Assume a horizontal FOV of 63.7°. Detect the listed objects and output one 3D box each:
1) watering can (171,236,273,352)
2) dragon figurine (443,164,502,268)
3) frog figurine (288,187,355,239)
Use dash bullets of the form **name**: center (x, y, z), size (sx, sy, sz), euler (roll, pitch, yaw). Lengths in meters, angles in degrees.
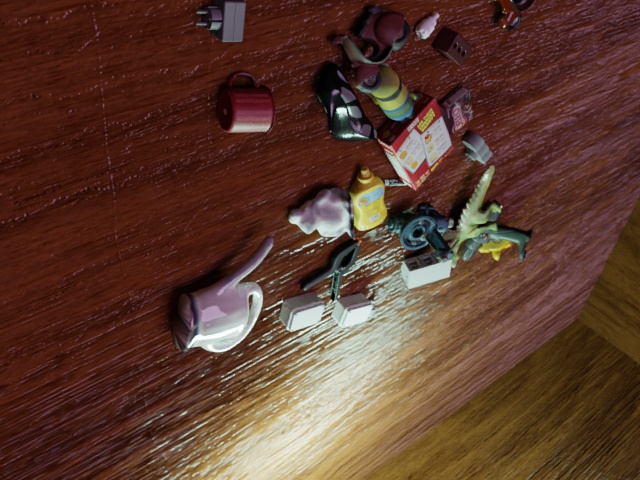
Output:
- **watering can**: center (-0.228, 0.140, 1.197), size (0.225, 0.106, 0.340), euler (-9, 130, -37)
- **dragon figurine**: center (0.456, -0.059, 1.688), size (0.244, 0.124, 0.400), euler (-27, 137, -12)
- **frog figurine**: center (0.004, -0.064, 1.271), size (0.159, 0.126, 0.134), euler (-2, 144, 3)
